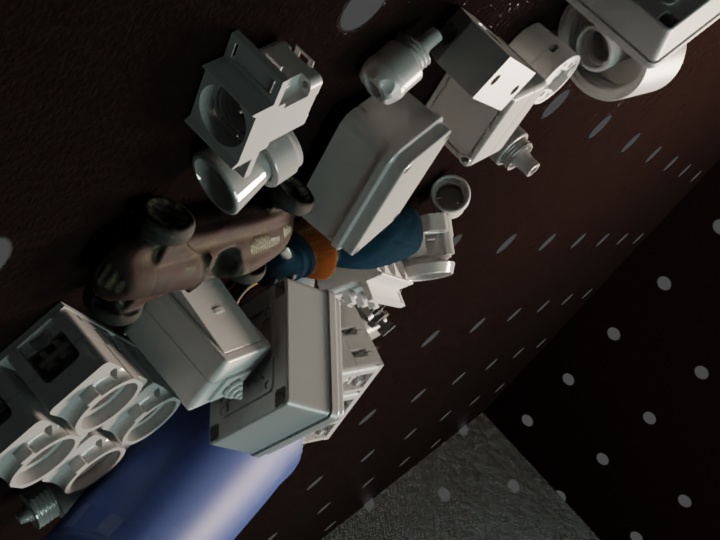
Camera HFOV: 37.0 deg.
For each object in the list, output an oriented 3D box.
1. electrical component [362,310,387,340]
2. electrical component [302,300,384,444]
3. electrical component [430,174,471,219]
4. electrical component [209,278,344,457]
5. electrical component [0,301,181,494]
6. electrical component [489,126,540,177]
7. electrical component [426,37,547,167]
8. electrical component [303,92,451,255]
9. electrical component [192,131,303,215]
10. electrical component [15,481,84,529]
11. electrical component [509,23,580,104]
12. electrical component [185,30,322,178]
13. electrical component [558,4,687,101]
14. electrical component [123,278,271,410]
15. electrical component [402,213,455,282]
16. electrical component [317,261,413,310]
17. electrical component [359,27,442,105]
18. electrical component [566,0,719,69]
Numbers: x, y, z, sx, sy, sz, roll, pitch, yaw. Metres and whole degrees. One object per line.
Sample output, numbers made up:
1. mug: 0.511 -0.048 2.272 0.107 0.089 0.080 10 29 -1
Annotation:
1. electrical component: -0.011 0.069 1.219 0.081 0.043 0.043 -27 159 -46
2. electrical component: -0.048 0.107 1.114 0.062 0.089 0.150 -7 147 -33
3. electrical component: 0.091 -0.073 1.092 0.040 0.040 0.046 -42 171 -4
4. electrical component: -0.067 0.078 0.844 0.056 0.108 0.109 20 144 -35
5. electrical component: -0.200 0.098 0.761 0.105 0.060 0.186 -41 166 -5
6. electrical component: 0.150 -0.119 1.064 0.043 0.062 0.043 -39 165 -13
7. electrical component: 0.104 -0.143 0.873 0.061 0.061 0.096 -30 161 -44
8. electrical component: 0.009 -0.074 0.805 0.078 0.057 0.113 -42 169 -44
9. electrical component: -0.069 -0.067 0.665 0.055 0.045 0.045 -37 165 -24
10. electrical component: -0.254 0.187 0.909 0.081 0.043 0.043 -34 164 -31
11. electrical component: 0.154 -0.179 0.929 0.055 0.047 0.055 -39 165 -12
12. electrical component: -0.059 -0.097 0.612 0.064 0.042 0.081 -36 166 -39
13. electrical component: 0.223 -0.200 0.943 0.060 0.108 0.108 -25 158 -34
14. electrical component: -0.113 0.053 0.790 0.061 0.096 0.062 -50 164 25
15. electrical component: 0.064 -0.021 1.078 0.058 0.057 0.078 -4 171 -22
16. electrical component: 0.000 0.000 1.001 0.063 0.078 0.121 -23 170 13
17. electrical component: 0.031 -0.143 0.734 0.061 0.035 0.035 -42 166 -12
18. electrical component: 0.237 -0.235 0.868 0.109 0.108 0.056 -38 162 -19
